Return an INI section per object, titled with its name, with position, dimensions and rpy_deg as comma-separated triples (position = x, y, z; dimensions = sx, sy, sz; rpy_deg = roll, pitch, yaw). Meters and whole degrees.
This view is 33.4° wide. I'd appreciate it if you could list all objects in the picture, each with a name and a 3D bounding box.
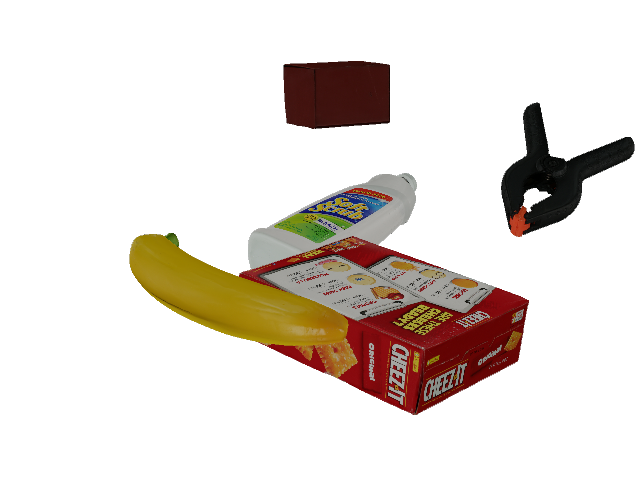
[bleach bottle]
position = 0.030, -0.023, 1.283
dimensions = 0.103, 0.068, 0.250
rpy_deg = 22, 38, 30
[banana]
position = -0.070, 0.028, 0.698
dimensions = 0.069, 0.037, 0.198
rpy_deg = -22, 33, -36
[clamp]
position = 0.228, -0.075, 1.089
dimensions = 0.120, 0.039, 0.171
rpy_deg = 29, 55, 30
[cracker box]
position = 0.054, 0.071, 0.977
dimensions = 0.214, 0.072, 0.163
rpy_deg = 21, 26, 38
[foam brick]
position = 0.014, -0.125, 0.910
dimensions = 0.078, 0.051, 0.053
rpy_deg = -8, 16, -29
